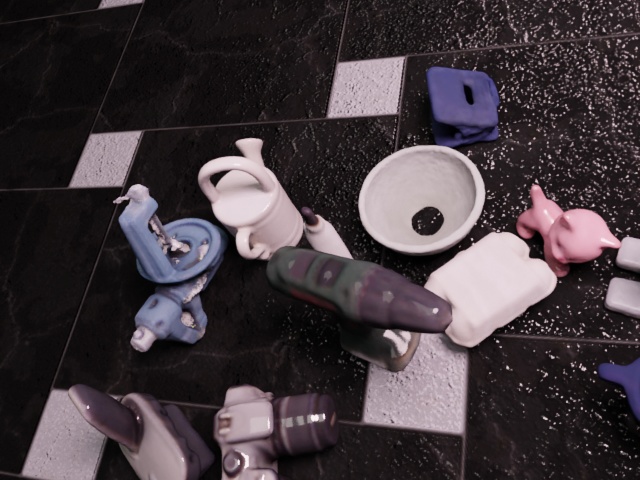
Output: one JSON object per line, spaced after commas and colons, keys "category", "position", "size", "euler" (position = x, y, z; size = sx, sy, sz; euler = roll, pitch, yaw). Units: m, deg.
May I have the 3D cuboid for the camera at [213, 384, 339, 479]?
{"category": "camera", "position": [-0.050, 0.238, 0.679], "size": [0.136, 0.101, 0.143], "euler": [-12, 59, 12]}

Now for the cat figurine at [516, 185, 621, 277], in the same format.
{"category": "cat figurine", "position": [0.295, -0.015, 0.691], "size": [0.067, 0.118, 0.127], "euler": [-31, 57, 0]}

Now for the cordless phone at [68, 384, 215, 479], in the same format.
{"category": "cordless phone", "position": [-0.222, 0.243, 0.684], "size": [0.147, 0.185, 0.094], "euler": [34, 77, 30]}

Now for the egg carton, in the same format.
{"category": "egg carton", "position": [0.205, 0.059, 0.710], "size": [0.150, 0.069, 0.107], "euler": [-35, 57, -2]}

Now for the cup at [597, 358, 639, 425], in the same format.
{"category": "cup", "position": [0.345, 0.164, 0.591], "size": [0.117, 0.095, 0.092], "euler": [16, 69, 26]}

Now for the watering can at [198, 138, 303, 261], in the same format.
{"category": "watering can", "position": [-0.102, -0.062, 0.804], "size": [0.101, 0.194, 0.172], "euler": [-26, 58, 4]}

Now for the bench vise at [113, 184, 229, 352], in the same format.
{"category": "bench vise", "position": [-0.202, 0.038, 0.768], "size": [0.121, 0.220, 0.207], "euler": [-8, 60, 14]}

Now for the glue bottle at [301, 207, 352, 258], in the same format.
{"category": "glue bottle", "position": [0.007, 0.003, 0.745], "size": [0.037, 0.173, 0.078], "euler": [-36, 57, -3]}

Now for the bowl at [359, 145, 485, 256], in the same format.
{"category": "bowl", "position": [0.141, -0.043, 0.784], "size": [0.167, 0.075, 0.167], "euler": [-8, 60, 14]}

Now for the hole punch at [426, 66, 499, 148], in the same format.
{"category": "hole punch", "position": [0.209, -0.202, 0.837], "size": [0.101, 0.091, 0.108], "euler": [-10, 60, 13]}

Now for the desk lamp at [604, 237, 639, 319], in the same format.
{"category": "desk lamp", "position": [0.415, 0.024, 0.573], "size": [0.202, 0.214, 0.118], "euler": [15, 68, 25]}

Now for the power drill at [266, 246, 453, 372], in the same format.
{"category": "power drill", "position": [0.055, 0.082, 0.665], "size": [0.228, 0.209, 0.076], "euler": [18, 70, 26]}
